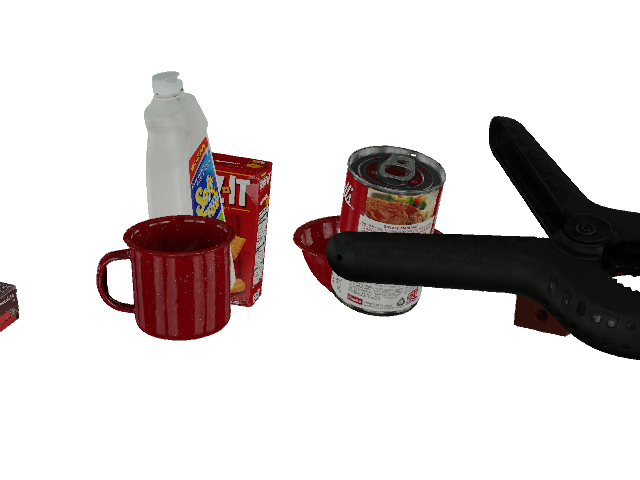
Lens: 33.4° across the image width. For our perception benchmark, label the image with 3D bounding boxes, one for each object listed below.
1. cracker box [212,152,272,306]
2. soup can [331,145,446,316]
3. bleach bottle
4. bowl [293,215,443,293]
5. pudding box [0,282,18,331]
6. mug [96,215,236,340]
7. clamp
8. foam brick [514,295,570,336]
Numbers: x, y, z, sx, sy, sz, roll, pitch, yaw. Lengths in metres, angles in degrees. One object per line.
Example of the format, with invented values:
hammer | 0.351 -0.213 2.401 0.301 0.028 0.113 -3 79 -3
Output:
cracker box | -0.165 -0.019 1.575 0.164 0.214 0.072 9 21 9
soup can | 0.046 -0.006 0.750 0.068 0.102 0.068 6 31 -4
bleach bottle | -0.148 -0.051 1.131 0.068 0.251 0.102 4 26 23
bowl | 0.052 0.022 1.105 0.162 0.055 0.162 2 19 -1
pudding box | -0.331 0.062 0.914 0.114 0.039 0.090 9 26 19
mug | -0.128 0.033 0.894 0.117 0.081 0.093 -4 21 -12
clamp | 0.119 0.011 0.527 0.164 0.036 0.210 -31 47 -32
foam brick | 0.215 0.042 0.984 0.053 0.078 0.051 11 17 32
